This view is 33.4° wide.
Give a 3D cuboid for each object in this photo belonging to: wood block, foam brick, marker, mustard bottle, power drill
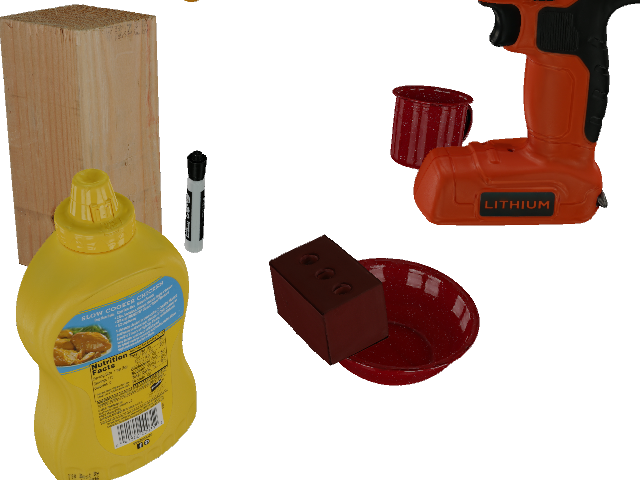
[{"bbox_3d":[-0.192,-0.080,0.869,0.091,0.206,0.090,15,25,29],"label":"wood block"},{"bbox_3d":[0.006,0.043,0.780,0.052,0.051,0.078,-25,40,-23],"label":"foam brick"},{"bbox_3d":[-0.123,-0.038,1.052,0.020,0.121,0.020,5,42,-4],"label":"marker"},{"bbox_3d":[-0.118,0.045,0.587,0.096,0.192,0.058,-23,44,-30],"label":"mustard bottle"},{"bbox_3d":[0.096,-0.098,0.565,0.184,0.188,0.057,1,35,-4],"label":"power drill"}]

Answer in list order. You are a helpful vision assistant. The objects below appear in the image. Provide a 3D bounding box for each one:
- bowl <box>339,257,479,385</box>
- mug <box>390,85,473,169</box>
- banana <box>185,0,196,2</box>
[{"bbox_3d":[0.067,0.086,1.013,0.162,0.055,0.162,3,37,-2],"label":"bowl"},{"bbox_3d":[0.134,-0.131,1.242,0.117,0.081,0.093,-14,27,-42],"label":"mug"},{"bbox_3d":[-0.071,-0.265,1.015,0.197,0.070,0.037,-21,-27,-45],"label":"banana"}]
